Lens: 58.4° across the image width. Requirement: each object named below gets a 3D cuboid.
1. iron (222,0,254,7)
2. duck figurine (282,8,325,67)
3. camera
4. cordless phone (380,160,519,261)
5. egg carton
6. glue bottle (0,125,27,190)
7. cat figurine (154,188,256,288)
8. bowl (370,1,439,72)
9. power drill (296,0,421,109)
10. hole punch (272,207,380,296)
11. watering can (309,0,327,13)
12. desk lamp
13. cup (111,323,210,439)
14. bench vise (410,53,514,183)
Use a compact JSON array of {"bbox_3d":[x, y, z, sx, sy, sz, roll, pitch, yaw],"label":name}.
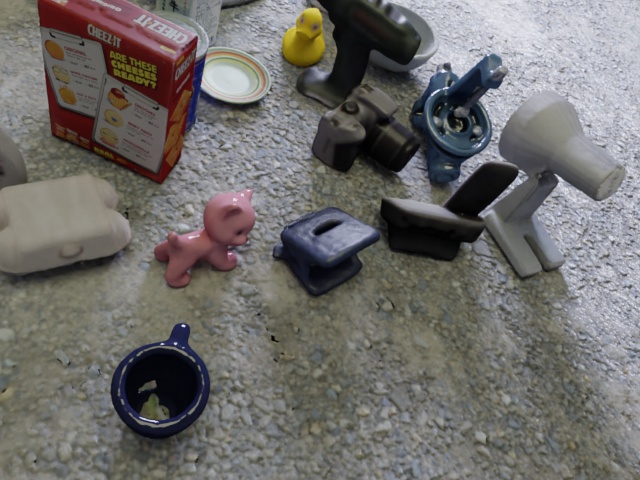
[{"bbox_3d":[-0.188,-0.502,1.005,0.259,0.141,0.118,-13,62,-28],"label":"iron"},{"bbox_3d":[-0.021,-0.369,1.011,0.077,0.086,0.105,26,51,-2],"label":"duck figurine"},{"bbox_3d":[0.083,-0.168,0.899,0.136,0.100,0.143,39,52,9],"label":"camera"},{"bbox_3d":[0.178,-0.061,0.806,0.148,0.185,0.094,7,54,-16],"label":"cordless phone"},{"bbox_3d":[-0.302,-0.017,0.664,0.151,0.069,0.107,-16,63,-29],"label":"egg carton"},{"bbox_3d":[-0.374,-0.107,0.634,0.078,0.173,0.037,-7,59,-25],"label":"glue bottle"},{"bbox_3d":[-0.131,-0.012,0.695,0.128,0.117,0.067,-22,66,-32],"label":"cat figurine"},{"bbox_3d":[0.135,-0.371,1.080,0.168,0.074,0.167,10,53,-14],"label":"bowl"},{"bbox_3d":[0.035,-0.320,0.919,0.229,0.208,0.076,25,51,-3],"label":"power drill"},{"bbox_3d":[0.007,0.003,0.755,0.109,0.091,0.101,-29,70,-34],"label":"hole punch"},{"bbox_3d":[0.045,-0.548,1.093,0.101,0.194,0.172,-3,57,-22],"label":"watering can"},{"bbox_3d":[0.344,-0.086,0.870,0.118,0.213,0.203,-13,62,-28],"label":"desk lamp"},{"bbox_3d":[-0.160,0.151,0.584,0.092,0.095,0.118,17,52,-9],"label":"cup"},{"bbox_3d":[0.214,-0.229,0.917,0.122,0.219,0.207,-7,59,-25],"label":"bench vise"}]
